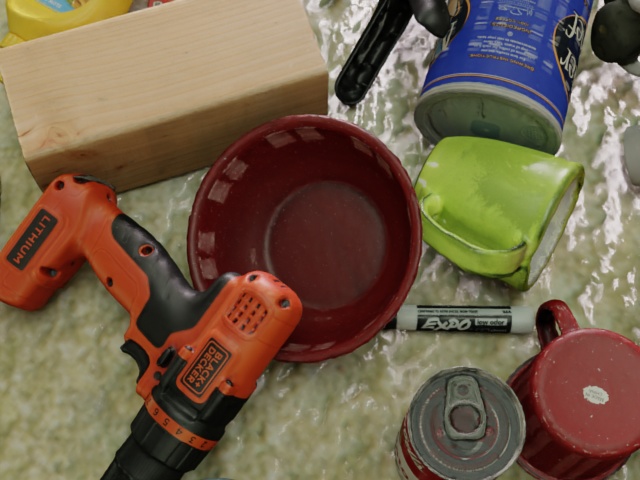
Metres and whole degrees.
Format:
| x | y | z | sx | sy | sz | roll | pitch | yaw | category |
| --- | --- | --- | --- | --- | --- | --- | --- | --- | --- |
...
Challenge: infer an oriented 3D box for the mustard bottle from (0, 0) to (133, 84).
| x | y | z | sx | sy | sz | roll | pitch | yaw | category |
| --- | --- | --- | --- | --- | --- | --- | --- | --- | --- |
| -0.175 | -0.191 | 0.782 | 0.096 | 0.058 | 0.191 | 30 | 82 | 30 | mustard bottle |

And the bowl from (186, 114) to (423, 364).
| x | y | z | sx | sy | sz | roll | pitch | yaw | category |
| --- | --- | --- | --- | --- | --- | --- | --- | --- | --- |
| -0.005 | 0.001 | 0.707 | 0.162 | 0.055 | 0.162 | -2 | 84 | 19 | bowl |

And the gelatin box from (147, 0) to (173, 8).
| x | y | z | sx | sy | sz | roll | pitch | yaw | category |
| --- | --- | --- | --- | --- | --- | --- | --- | --- | --- |
| -0.084 | -0.194 | 0.811 | 0.089 | 0.030 | 0.073 | 4 | 69 | 1 | gelatin box |

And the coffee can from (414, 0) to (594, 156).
| x | y | z | sx | sy | sz | roll | pitch | yaw | category |
| --- | --- | --- | --- | --- | --- | --- | --- | --- | --- |
| 0.133 | -0.136 | 0.754 | 0.103 | 0.103 | 0.140 | 16 | 69 | 5 | coffee can |

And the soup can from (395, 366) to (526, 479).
| x | y | z | sx | sy | sz | roll | pitch | yaw | category |
| --- | --- | --- | --- | --- | --- | --- | --- | --- | --- |
| 0.083 | 0.123 | 0.653 | 0.068 | 0.102 | 0.068 | 0 | 69 | -1 | soup can |

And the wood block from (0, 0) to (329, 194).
| x | y | z | sx | sy | sz | roll | pitch | yaw | category |
| --- | --- | --- | --- | --- | --- | --- | --- | --- | --- |
| -0.105 | -0.103 | 0.745 | 0.206 | 0.090 | 0.091 | -18 | 70 | -7 | wood block |

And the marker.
| x | y | z | sx | sy | sz | roll | pitch | yaw | category |
| --- | --- | --- | --- | --- | --- | --- | --- | --- | --- |
| 0.084 | 0.053 | 0.725 | 0.121 | 0.020 | 0.020 | 1 | 69 | -1 | marker |

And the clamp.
| x | y | z | sx | sy | sz | roll | pitch | yaw | category |
| --- | --- | --- | --- | --- | --- | --- | --- | --- | --- |
| 0.061 | -0.177 | 0.787 | 0.039 | 0.120 | 0.171 | 37 | 46 | -22 | clamp |

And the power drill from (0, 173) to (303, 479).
| x | y | z | sx | sy | sz | roll | pitch | yaw | category |
| --- | --- | --- | --- | --- | --- | --- | --- | --- | --- |
| -0.127 | 0.061 | 0.685 | 0.188 | 0.057 | 0.184 | 38 | 93 | 16 | power drill |

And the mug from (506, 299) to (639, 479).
| x | y | z | sx | sy | sz | roll | pitch | yaw | category |
| --- | --- | --- | --- | --- | --- | --- | --- | --- | --- |
| 0.163 | 0.093 | 0.677 | 0.093 | 0.081 | 0.117 | -9 | 69 | -5 | mug |

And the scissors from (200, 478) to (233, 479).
| x | y | z | sx | sy | sz | roll | pitch | yaw | category |
| --- | --- | --- | --- | --- | --- | --- | --- | --- | --- |
| -0.003 | 0.209 | 0.664 | 0.202 | 0.016 | 0.096 | 19 | 68 | 7 | scissors |
